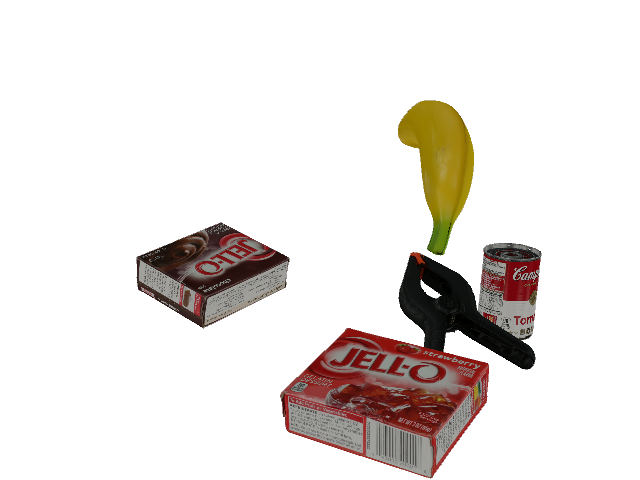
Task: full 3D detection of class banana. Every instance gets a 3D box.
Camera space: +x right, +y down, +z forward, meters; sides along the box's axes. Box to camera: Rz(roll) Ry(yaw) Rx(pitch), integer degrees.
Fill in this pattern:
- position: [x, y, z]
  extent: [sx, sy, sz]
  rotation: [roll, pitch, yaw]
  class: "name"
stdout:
- position: [0.081, -0.067, 0.783]
  extent: [0.037, 0.070, 0.198]
  rotation: [26, 26, -14]
  class: "banana"

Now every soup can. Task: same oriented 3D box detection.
- position: [0.224, 0.061, 1.271]
  extent: [0.068, 0.102, 0.068]
  rotation: [2, 15, -1]
  class: "soup can"

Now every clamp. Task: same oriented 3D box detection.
- position: [0.139, 0.078, 1.078]
  extent: [0.120, 0.171, 0.039]
  rotation: [1, -45, -19]
  class: "clamp"

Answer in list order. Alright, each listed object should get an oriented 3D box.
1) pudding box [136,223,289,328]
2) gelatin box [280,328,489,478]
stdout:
- position: [-0.098, 0.030, 0.977]
  extent: [0.090, 0.039, 0.113]
  rotation: [25, 35, 32]
  class: "pudding box"
- position: [0.035, 0.083, 0.568]
  extent: [0.089, 0.030, 0.073]
  rotation: [13, 30, 28]
  class: "gelatin box"
